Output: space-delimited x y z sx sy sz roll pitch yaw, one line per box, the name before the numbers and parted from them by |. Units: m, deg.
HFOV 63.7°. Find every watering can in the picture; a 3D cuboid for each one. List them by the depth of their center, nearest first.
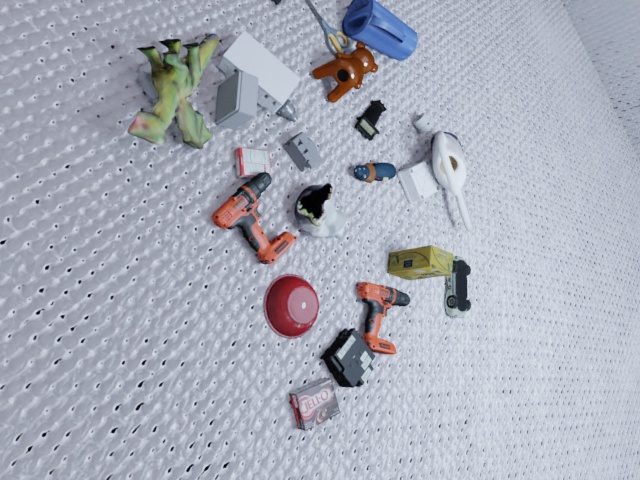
watering can | 0.434 -0.213 1.686 0.230 0.103 0.341 -76 145 -54

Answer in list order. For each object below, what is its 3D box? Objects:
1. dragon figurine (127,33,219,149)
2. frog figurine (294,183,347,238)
dragon figurine | -0.301 -0.328 1.172 0.418 0.122 0.238 -55 143 -57
frog figurine | 0.004 -0.069 1.366 0.157 0.122 0.140 50 35 -64
